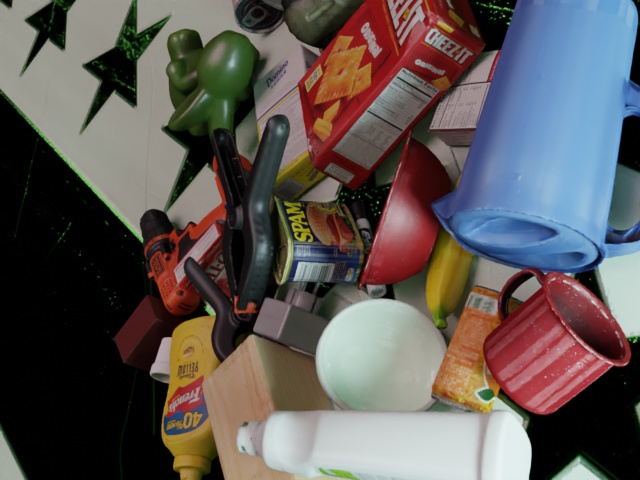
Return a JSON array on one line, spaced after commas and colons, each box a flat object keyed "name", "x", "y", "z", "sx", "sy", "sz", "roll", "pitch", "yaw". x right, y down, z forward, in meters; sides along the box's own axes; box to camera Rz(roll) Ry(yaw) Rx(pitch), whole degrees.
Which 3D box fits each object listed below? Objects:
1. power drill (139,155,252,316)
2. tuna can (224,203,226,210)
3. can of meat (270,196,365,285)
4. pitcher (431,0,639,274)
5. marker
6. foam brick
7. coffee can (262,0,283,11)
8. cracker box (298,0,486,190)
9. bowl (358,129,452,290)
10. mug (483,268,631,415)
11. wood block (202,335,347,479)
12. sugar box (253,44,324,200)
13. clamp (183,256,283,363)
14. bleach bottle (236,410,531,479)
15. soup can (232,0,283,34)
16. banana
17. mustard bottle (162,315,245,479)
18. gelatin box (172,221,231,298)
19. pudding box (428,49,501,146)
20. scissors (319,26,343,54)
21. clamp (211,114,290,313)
[{"name": "power drill", "x": -0.152, "y": -0.023, "z": 1.335, "sx": 0.188, "sy": 0.057, "sz": 0.184, "roll": -50, "pitch": 43, "yaw": 22}, {"name": "tuna can", "x": -0.065, "y": -0.031, "z": 1.214, "sx": 0.034, "sy": 0.086, "sz": 0.086, "roll": -60, "pitch": 38, "yaw": 6}, {"name": "can of meat", "x": -0.007, "y": 0.001, "z": 1.113, "sx": 0.102, "sy": 0.083, "sz": 0.057, "roll": -110, "pitch": 29, "yaw": -50}, {"name": "pitcher", "x": 0.209, "y": -0.099, "z": 0.915, "sx": 0.145, "sy": 0.149, "sz": 0.242, "roll": -18, "pitch": 52, "yaw": 61}, {"name": "marker", "x": 0.049, "y": 0.007, "z": 1.112, "sx": 0.020, "sy": 0.020, "sz": 0.121, "roll": -37, "pitch": 45, "yaw": 30}, {"name": "foam brick", "x": -0.209, "y": 0.117, "z": 1.323, "sx": 0.078, "sy": 0.052, "sz": 0.051, "roll": -50, "pitch": 39, "yaw": 16}, {"name": "coffee can", "x": -0.026, "y": -0.370, "z": 1.333, "sx": 0.103, "sy": 0.102, "sz": 0.140, "roll": 10, "pitch": 69, "yaw": 51}, {"name": "cracker box", "x": 0.066, "y": -0.184, "z": 1.127, "sx": 0.214, "sy": 0.072, "sz": 0.164, "roll": -48, "pitch": 30, "yaw": 30}, {"name": "bowl", "x": 0.086, "y": -0.021, "z": 1.020, "sx": 0.162, "sy": 0.055, "sz": 0.162, "roll": 21, "pitch": -93, "yaw": -88}, {"name": "mug", "x": 0.181, "y": 0.077, "z": 0.860, "sx": 0.082, "sy": 0.093, "sz": 0.117, "roll": -47, "pitch": 53, "yaw": 28}, {"name": "wood block", "x": -0.038, "y": 0.206, "z": 1.042, "sx": 0.090, "sy": 0.090, "sz": 0.206, "roll": -45, "pitch": 42, "yaw": 23}, {"name": "sugar box", "x": -0.030, "y": -0.139, "z": 1.268, "sx": 0.093, "sy": 0.048, "sz": 0.176, "roll": -36, "pitch": 42, "yaw": 32}, {"name": "clamp", "x": -0.093, "y": 0.082, "z": 1.177, "sx": 0.120, "sy": 0.039, "sz": 0.171, "roll": -3, "pitch": 62, "yaw": 6}, {"name": "bleach bottle", "x": 0.042, "y": 0.174, "z": 0.893, "sx": 0.251, "sy": 0.102, "sz": 0.068, "roll": 1, "pitch": 65, "yaw": 25}, {"name": "soup can", "x": -0.086, "y": -0.335, "z": 1.425, "sx": 0.069, "sy": 0.068, "sz": 0.102, "roll": -37, "pitch": 45, "yaw": 30}, {"name": "banana", "x": 0.136, "y": -0.008, "z": 0.993, "sx": 0.070, "sy": 0.037, "sz": 0.198, "roll": 171, "pitch": 117, "yaw": -72}, {"name": "mustard bottle", "x": -0.134, "y": 0.184, "z": 1.193, "sx": 0.096, "sy": 0.058, "sz": 0.191, "roll": -17, "pitch": 57, "yaw": 36}, {"name": "gelatin box", "x": -0.118, "y": 0.029, "z": 1.250, "sx": 0.089, "sy": 0.073, "sz": 0.030, "roll": -48, "pitch": 41, "yaw": 19}, {"name": "pudding box", "x": 0.167, "y": -0.139, "z": 1.043, "sx": 0.114, "sy": 0.039, "sz": 0.090, "roll": 5, "pitch": 73, "yaw": 53}, {"name": "scissors", "x": 0.013, "y": -0.292, "z": 1.328, "sx": 0.096, "sy": 0.016, "sz": 0.202, "roll": -43, "pitch": 42, "yaw": 22}, {"name": "clamp", "x": -0.072, "y": -0.030, "z": 1.114, "sx": 0.165, "sy": 0.036, "sz": 0.210, "roll": -14, "pitch": 76, "yaw": 62}]
